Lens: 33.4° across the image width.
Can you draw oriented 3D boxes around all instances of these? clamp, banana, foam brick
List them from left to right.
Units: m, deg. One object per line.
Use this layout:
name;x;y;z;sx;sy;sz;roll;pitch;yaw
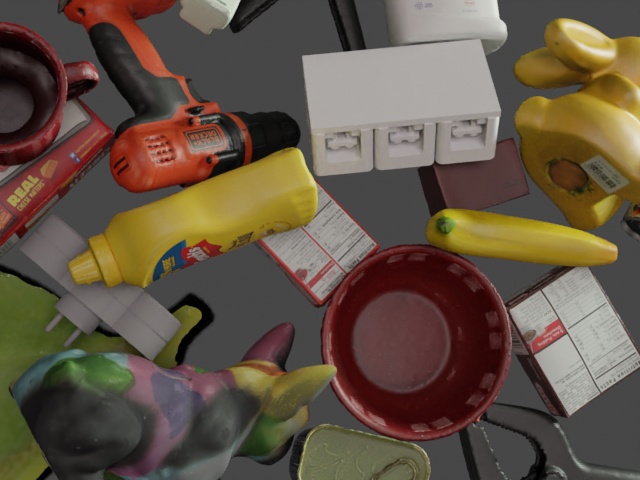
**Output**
clamp;0.008;-0.229;0.917;0.120;0.039;0.171;27;81;-10
foam brick;0.131;-0.050;0.918;0.078;0.051;0.053;-16;89;-11
banana;0.156;0.001;0.879;0.197;0.070;0.037;6;103;-33
clamp;0.203;0.206;0.916;0.164;0.036;0.210;-40;92;-11

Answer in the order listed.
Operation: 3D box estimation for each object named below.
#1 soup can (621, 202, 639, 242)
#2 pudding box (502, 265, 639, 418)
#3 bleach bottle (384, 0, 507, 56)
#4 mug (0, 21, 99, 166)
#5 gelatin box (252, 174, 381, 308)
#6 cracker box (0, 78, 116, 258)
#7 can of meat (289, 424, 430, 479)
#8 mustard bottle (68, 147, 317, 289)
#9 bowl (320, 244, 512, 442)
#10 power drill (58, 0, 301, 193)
soup can;0.318;-0.046;0.944;0.068;0.068;0.102;28;80;-7
pudding box;0.216;0.085;0.929;0.090;0.039;0.113;-31;93;-13
bleach bottle;0.098;-0.287;0.928;0.102;0.068;0.251;-3;83;-11
mug;-0.217;-0.104;0.769;0.117;0.081;0.093;-21;87;-13
gelatin box;-0.006;0.001;0.899;0.089;0.030;0.073;46;78;-3
cracker box;-0.293;-0.096;0.834;0.213;0.072;0.164;44;78;-3
can of meat;0.028;0.184;0.859;0.102;0.084;0.057;14;79;-6
mustard bottle;-0.099;-0.009;0.817;0.191;0.096;0.058;-21;80;-14
bowl;0.075;0.085;0.894;0.162;0.055;0.162;1;85;-10
power drill;-0.113;-0.133;0.855;0.184;0.057;0.188;-17;77;-46
